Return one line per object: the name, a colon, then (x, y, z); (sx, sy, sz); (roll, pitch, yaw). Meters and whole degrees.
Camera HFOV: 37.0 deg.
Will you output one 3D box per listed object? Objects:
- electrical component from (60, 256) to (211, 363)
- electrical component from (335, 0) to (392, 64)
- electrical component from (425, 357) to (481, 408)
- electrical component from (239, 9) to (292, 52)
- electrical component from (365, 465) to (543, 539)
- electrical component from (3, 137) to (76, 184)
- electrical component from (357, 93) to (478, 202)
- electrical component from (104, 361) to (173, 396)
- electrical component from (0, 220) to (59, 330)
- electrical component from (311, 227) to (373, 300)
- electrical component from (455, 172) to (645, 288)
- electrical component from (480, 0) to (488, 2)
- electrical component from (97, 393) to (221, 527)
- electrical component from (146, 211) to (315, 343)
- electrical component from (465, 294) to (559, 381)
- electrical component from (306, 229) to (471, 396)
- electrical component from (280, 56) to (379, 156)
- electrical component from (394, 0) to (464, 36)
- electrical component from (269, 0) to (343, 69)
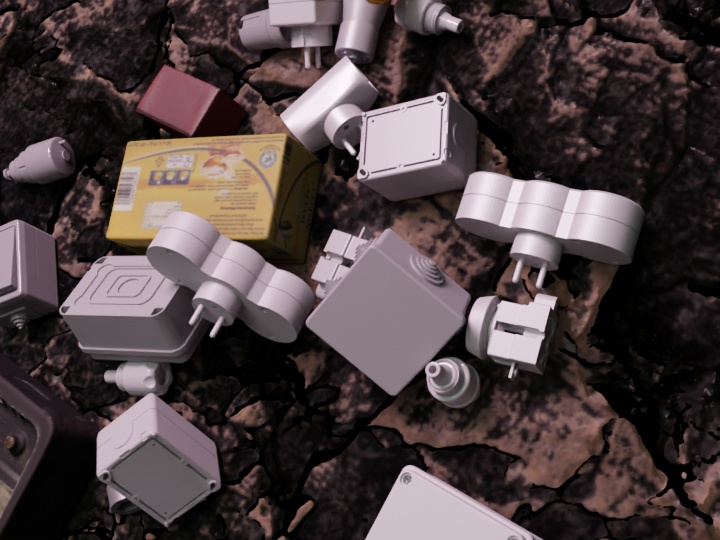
electrical component: (-0.187, 0.034, 0.921); (0.113, 0.057, 0.078); (0, 42, 27)
electrical component: (0.001, -0.214, 0.941); (0.044, 0.044, 0.065); (8, 80, 29)
electrical component: (0.065, 0.080, 0.789); (0.035, 0.061, 0.035); (-9, 68, 24)
electrical component: (-0.082, -0.221, 0.987); (0.046, 0.040, 0.040); (-4, 70, 33)
electrical component: (0.058, 0.210, 0.748); (0.109, 0.056, 0.108); (26, 85, 31)
electrical component: (-0.318, -0.104, 1.063); (0.078, 0.040, 0.040); (-14, 66, 22)
electrical component: (0.043, -0.095, 0.868); (0.096, 0.061, 0.061); (-9, 68, 33)
electrical component: (-0.195, 0.092, 0.933); (0.061, 0.035, 0.035); (-3, 71, 28)
electrical component: (-0.329, 0.009, 1.015); (0.062, 0.061, 0.096); (-20, 64, 20)
electrical component: (0.000, 0.000, 0.861); (0.055, 0.048, 0.066); (19, 81, 39)
electrical component: (0.134, -0.023, 0.796); (0.138, 0.052, 0.073); (13, 79, 30)
electrical component: (0.087, -0.262, 0.910); (0.077, 0.047, 0.065); (-22, 63, 27)
electrical component: (-0.158, 0.154, 0.866); (0.062, 0.096, 0.061); (-37, 32, 10)
electrical component: (-0.110, 0.020, 0.859); (0.138, 0.052, 0.073); (32, 59, -9)
electrical component: (0.110, 0.046, 0.788); (0.055, 0.048, 0.066); (12, 78, 22)
electrical component: (0.023, 0.030, 0.802); (0.100, 0.048, 0.099); (40, 118, -2)
electrical component: (-0.017, -0.130, 0.916); (0.077, 0.044, 0.079); (-41, 59, 9)
electrical component: (0.061, -0.215, 0.914); (0.061, 0.035, 0.035); (28, 86, 29)
electrical component: (-0.043, -0.217, 0.954); (0.047, 0.066, 0.076); (3, 102, 28)
